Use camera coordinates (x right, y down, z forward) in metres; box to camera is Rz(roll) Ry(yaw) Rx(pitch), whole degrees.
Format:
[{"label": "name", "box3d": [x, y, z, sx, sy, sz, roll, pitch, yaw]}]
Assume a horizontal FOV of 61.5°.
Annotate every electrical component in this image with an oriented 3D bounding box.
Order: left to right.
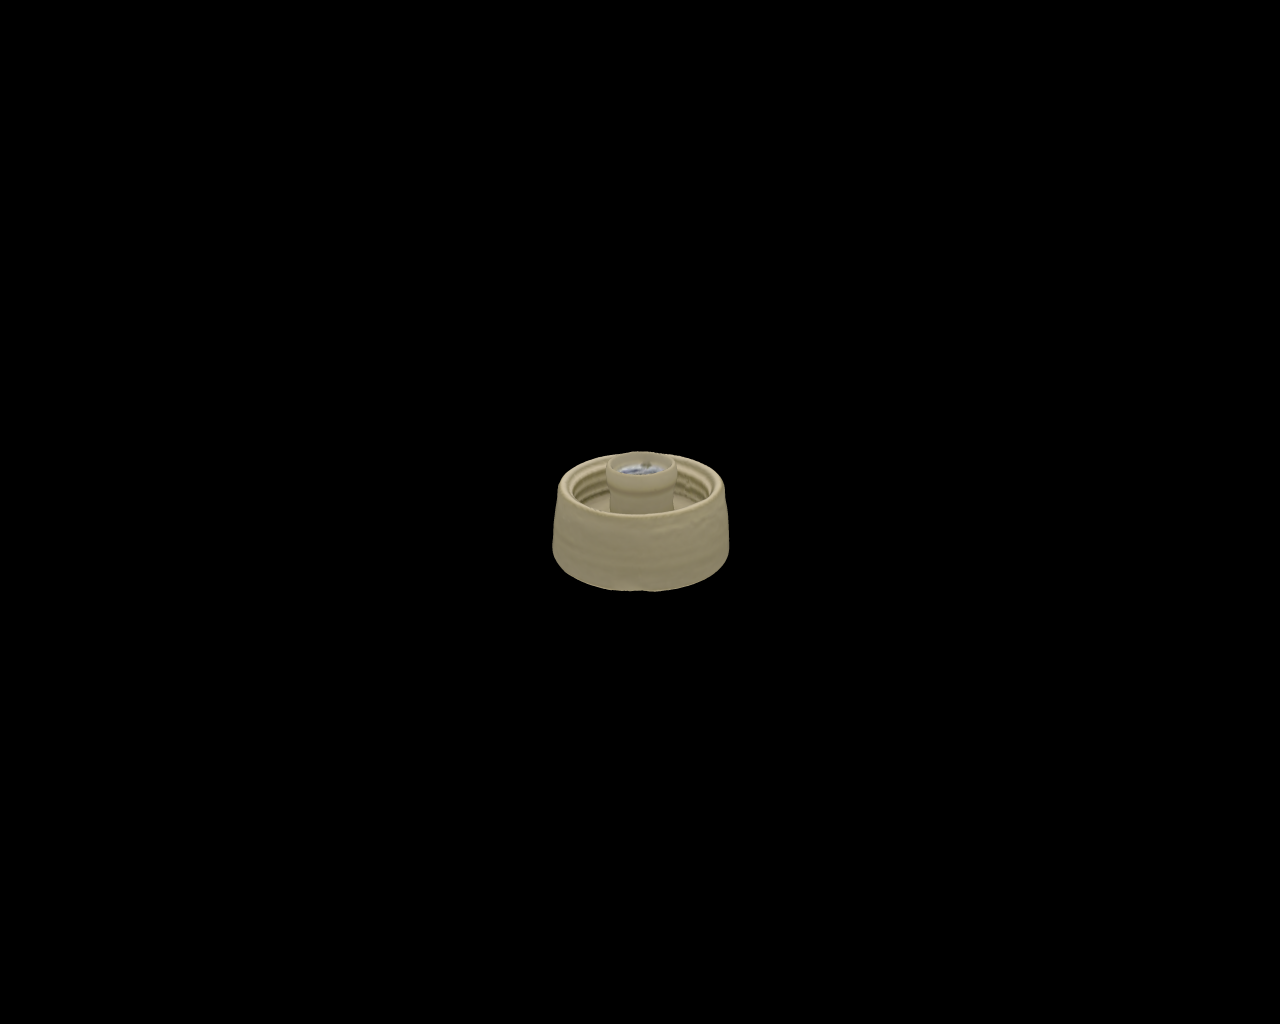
[{"label": "electrical component", "box3d": [0.001, -0.003, 0.650, 0.108, 0.060, 0.108, 0, 24, 0]}]
